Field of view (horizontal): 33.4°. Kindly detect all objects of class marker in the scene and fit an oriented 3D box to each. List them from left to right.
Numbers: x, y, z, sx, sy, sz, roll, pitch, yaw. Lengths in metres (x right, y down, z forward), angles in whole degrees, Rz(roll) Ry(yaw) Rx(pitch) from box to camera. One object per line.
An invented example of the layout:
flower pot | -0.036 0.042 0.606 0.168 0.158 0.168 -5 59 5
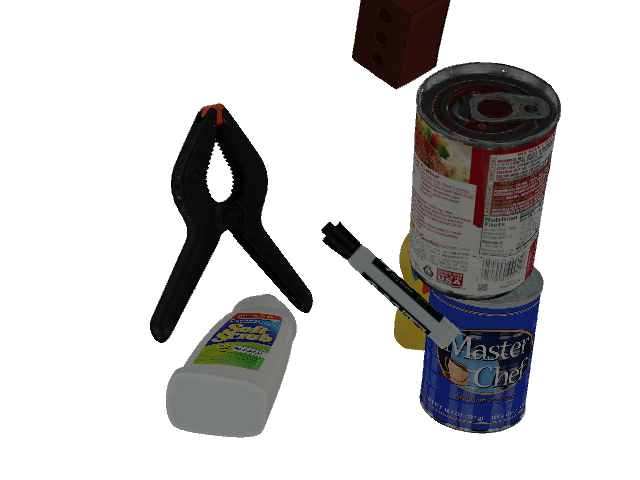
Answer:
marker | 0.048 0.030 0.758 0.121 0.020 0.020 42 1 1

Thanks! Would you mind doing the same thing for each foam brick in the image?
foam brick | 0.064 -0.171 0.849 0.053 0.078 0.051 39 56 25

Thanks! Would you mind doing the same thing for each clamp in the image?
clamp | -0.078 -0.017 0.967 0.164 0.210 0.036 -1 2 -35

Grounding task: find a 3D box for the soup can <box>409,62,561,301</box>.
soup can | 0.080 -0.028 0.535 0.068 0.102 0.068 -1 41 0

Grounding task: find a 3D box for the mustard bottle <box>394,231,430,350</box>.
mustard bottle | 0.143 0.035 1.291 0.096 0.192 0.058 0 14 -11

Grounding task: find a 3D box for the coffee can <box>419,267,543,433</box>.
coffee can | 0.149 0.093 1.001 0.103 0.140 0.103 1 26 -1

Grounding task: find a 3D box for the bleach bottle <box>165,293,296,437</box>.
bleach bottle | -0.084 0.116 1.124 0.102 0.068 0.250 7 20 4
